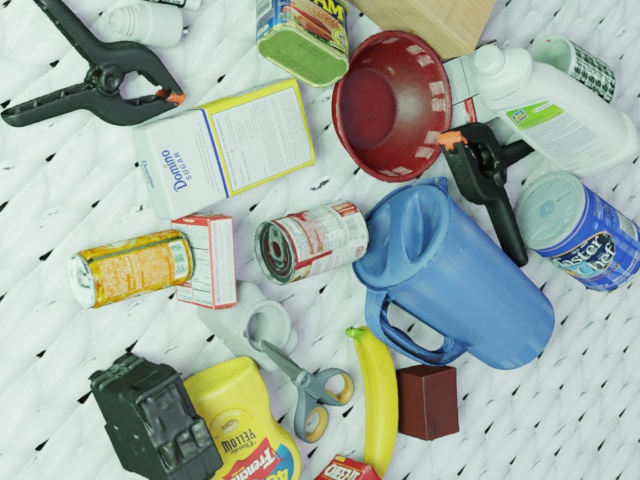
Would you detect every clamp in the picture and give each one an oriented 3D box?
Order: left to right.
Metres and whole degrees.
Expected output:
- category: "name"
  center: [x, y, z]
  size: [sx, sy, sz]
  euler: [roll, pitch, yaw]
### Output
- category: "clamp"
  center: [-0.204, -0.139, 0.965]
  size: [0.171, 0.039, 0.120]
  euler: [21, 101, -38]
- category: "clamp"
  center: [0.195, -0.065, 1.216]
  size: [0.209, 0.036, 0.164]
  euler: [22, 66, -52]

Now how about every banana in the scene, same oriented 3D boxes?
- category: "banana"
  center: [0.059, 0.173, 1.180]
  size: [0.069, 0.037, 0.198]
  euler: [-27, 115, -42]

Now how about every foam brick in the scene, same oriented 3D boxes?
- category: "foam brick"
  center: [0.123, 0.184, 1.222]
  size: [0.052, 0.051, 0.078]
  euler: [-8, 98, -34]

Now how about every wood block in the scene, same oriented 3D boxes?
- category: "wood block"
  center: [0.084, -0.286, 1.131]
  size: [0.205, 0.090, 0.091]
  euler: [34, 73, -33]

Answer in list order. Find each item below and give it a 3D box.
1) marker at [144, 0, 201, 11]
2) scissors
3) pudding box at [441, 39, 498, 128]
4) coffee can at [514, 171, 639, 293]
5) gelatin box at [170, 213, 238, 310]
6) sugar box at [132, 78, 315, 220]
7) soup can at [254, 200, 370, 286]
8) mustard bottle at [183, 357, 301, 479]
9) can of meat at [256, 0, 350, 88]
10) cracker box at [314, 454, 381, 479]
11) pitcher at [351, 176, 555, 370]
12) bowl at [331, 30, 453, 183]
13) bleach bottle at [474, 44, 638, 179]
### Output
- category: "marker"
  center: [-0.168, -0.234, 0.997]
  size: [0.120, 0.020, 0.020]
  euler: [3, 92, -36]
- category: "scissors"
  center: [-0.024, 0.160, 1.094]
  size: [0.201, 0.016, 0.096]
  euler: [24, 91, -57]
- category: "pudding box"
  center: [0.165, -0.174, 1.231]
  size: [0.113, 0.039, 0.090]
  euler: [-27, 110, -34]
- category: "coffee can"
  center: [0.321, -0.009, 1.317]
  size: [0.140, 0.103, 0.103]
  euler: [30, 76, -34]
- category: "gelatin box"
  center: [-0.111, 0.019, 1.025]
  size: [0.030, 0.073, 0.089]
  euler: [-9, 99, -36]
- category: "sugar box"
  center: [-0.092, -0.092, 1.048]
  size: [0.175, 0.048, 0.093]
  euler: [-22, 106, -29]
- category: "soup can"
  center: [-0.007, 0.001, 1.103]
  size: [0.102, 0.069, 0.068]
  euler: [-18, 104, -34]
- category: "mustard bottle"
  center: [-0.072, 0.216, 1.073]
  size: [0.096, 0.058, 0.191]
  euler: [-26, 113, -5]
- category: "can of meat"
  center: [-0.018, -0.211, 1.062]
  size: [0.102, 0.058, 0.084]
  euler: [26, 48, -35]
- category: "cracker box"
  center: [0.005, 0.364, 1.141]
  size: [0.213, 0.072, 0.164]
  euler: [-45, 118, -26]
- category: "pitcher"
  center: [0.152, 0.059, 1.191]
  size: [0.149, 0.145, 0.242]
  euler: [-37, 128, 20]
- category: "bowl"
  center: [0.067, -0.143, 1.151]
  size: [0.161, 0.055, 0.162]
  euler: [-3, 96, -36]
- category: "bleach bottle"
  center: [0.263, -0.156, 1.222]
  size: [0.250, 0.103, 0.068]
  euler: [30, 44, -43]
